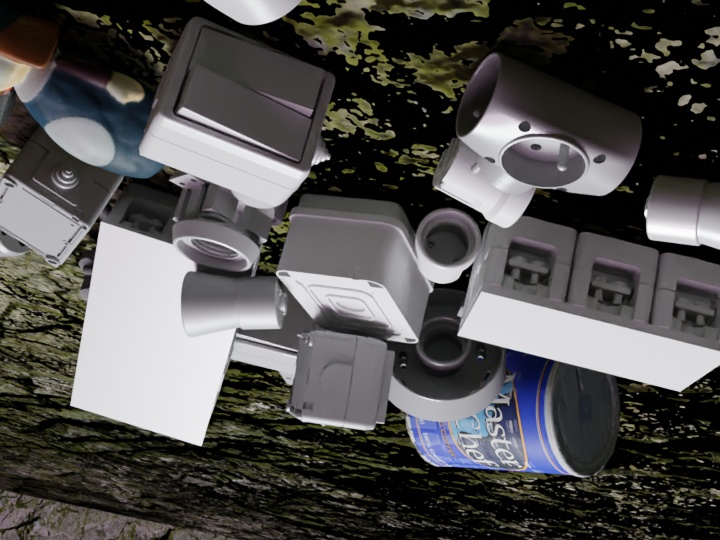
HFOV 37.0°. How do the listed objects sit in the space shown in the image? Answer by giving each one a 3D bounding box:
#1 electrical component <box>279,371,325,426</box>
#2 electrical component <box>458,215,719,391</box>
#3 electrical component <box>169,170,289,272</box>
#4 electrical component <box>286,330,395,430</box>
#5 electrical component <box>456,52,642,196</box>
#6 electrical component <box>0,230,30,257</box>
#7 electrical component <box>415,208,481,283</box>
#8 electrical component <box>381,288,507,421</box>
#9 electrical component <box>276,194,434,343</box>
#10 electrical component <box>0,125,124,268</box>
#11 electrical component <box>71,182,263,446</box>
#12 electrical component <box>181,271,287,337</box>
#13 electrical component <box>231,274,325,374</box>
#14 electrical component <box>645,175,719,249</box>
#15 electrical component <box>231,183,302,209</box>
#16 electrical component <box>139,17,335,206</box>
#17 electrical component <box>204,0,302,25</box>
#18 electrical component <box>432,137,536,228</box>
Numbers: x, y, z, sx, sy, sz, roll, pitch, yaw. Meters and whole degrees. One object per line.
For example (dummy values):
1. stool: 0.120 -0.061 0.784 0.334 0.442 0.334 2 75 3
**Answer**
1. electrical component: -0.034 0.106 0.994 0.083 0.075 0.047 10 159 13
2. electrical component: 0.146 0.018 0.668 0.150 0.061 0.089 14 159 1
3. electrical component: -0.088 -0.035 0.694 0.078 0.057 0.058 30 154 -36
4. electrical component: -0.015 0.078 0.768 0.061 0.061 0.096 10 175 -9
5. electrical component: 0.082 -0.062 0.525 0.077 0.044 0.079 20 151 -16
6. electrical component: -0.287 -0.032 0.849 0.055 0.045 0.045 -2 154 36
7. electrical component: 0.054 -0.014 0.681 0.040 0.040 0.046 13 165 3
8. electrical component: 0.061 0.063 0.799 0.099 0.099 0.064 11 153 8
9. electrical component: 0.000 0.000 0.726 0.078 0.057 0.113 7 158 20
10. electrical component: -0.198 -0.055 0.707 0.062 0.061 0.096 34 149 -15
11. electrical component: -0.143 0.034 0.796 0.105 0.060 0.186 18 129 -3
12. electrical component: -0.081 0.022 0.709 0.065 0.044 0.044 -1 157 5
13. electrical component: -0.062 0.045 0.876 0.096 0.061 0.061 14 159 2
14. electrical component: 0.182 -0.029 0.556 0.065 0.044 0.044 9 159 27
15. electrical component: -0.059 -0.057 0.639 0.043 0.043 0.062 20 160 -15
16. electrical component: -0.056 -0.079 0.553 0.096 0.061 0.061 20 158 -16
17. electrical component: -0.070 -0.138 0.435 0.079 0.043 0.077 3 156 28
18. electrical component: 0.067 -0.050 0.580 0.046 0.040 0.040 25 158 -11
